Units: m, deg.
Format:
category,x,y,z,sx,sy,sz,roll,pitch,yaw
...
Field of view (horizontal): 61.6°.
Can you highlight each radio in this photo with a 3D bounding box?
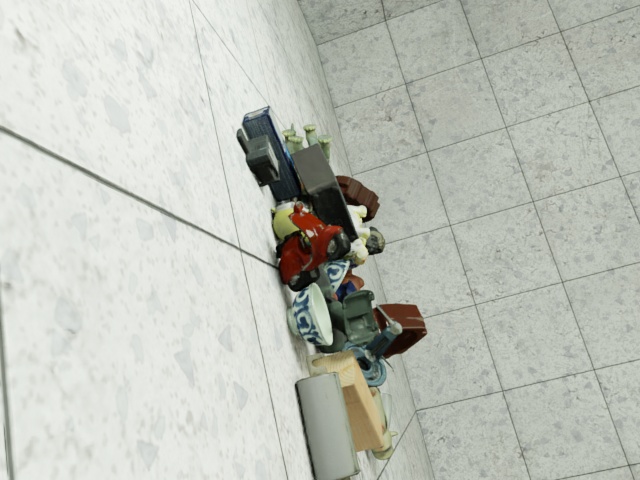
category,x,y,z,sx,sy,sz,roll,pitch,yaw
radio,0.014,-0.090,1.197,0.229,0.073,0.131,63,3,-50

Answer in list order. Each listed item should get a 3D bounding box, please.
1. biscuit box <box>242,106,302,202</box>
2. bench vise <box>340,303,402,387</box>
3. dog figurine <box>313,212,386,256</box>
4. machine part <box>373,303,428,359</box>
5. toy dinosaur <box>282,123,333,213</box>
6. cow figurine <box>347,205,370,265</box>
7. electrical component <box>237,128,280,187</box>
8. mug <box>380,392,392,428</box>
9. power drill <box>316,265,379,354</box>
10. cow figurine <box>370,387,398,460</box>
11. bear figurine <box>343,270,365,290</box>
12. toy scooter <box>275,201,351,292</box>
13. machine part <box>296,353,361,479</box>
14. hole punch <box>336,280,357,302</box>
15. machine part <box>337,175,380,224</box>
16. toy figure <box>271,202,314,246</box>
category,x,y,z,sx,sy,sz,roll,pitch,yaw
biscuit box,-0.100,-0.181,1.158,0.059,0.063,0.202,-92,163,-58
bench vise,0.118,0.258,1.224,0.129,0.240,0.223,44,32,14
dog figurine,0.077,-0.023,1.519,0.121,0.191,0.172,-30,102,-80
machine part,0.179,0.256,1.499,0.201,0.201,0.087,3,53,-32
toy dinosaur,-0.034,-0.199,1.438,0.405,0.131,0.192,-103,-169,-69
cow figurine,0.069,-0.014,1.312,0.068,0.098,0.167,108,-15,-44
electrical component,-0.121,-0.174,1.072,0.075,0.048,0.119,-96,168,-50
mug,0.162,0.479,1.478,0.109,0.081,0.107,79,9,-62
power drill,0.029,0.132,1.119,0.207,0.086,0.231,-1,-80,57
cow figurine,0.139,0.466,1.381,0.127,0.086,0.195,11,62,-72
bear figurine,0.093,0.092,1.609,0.196,0.132,0.120,69,-24,17
toy scooter,-0.031,0.008,1.017,0.075,0.184,0.135,-22,73,-50
machine part,0.012,0.316,0.916,0.079,0.079,0.243,46,29,-70
hole punch,0.071,0.165,1.350,0.142,0.092,0.115,-55,152,-73
machine part,0.075,-0.107,1.486,0.056,0.180,0.179,-68,154,-21
toy figure,-0.045,-0.024,1.158,0.180,0.082,0.089,52,21,-71
